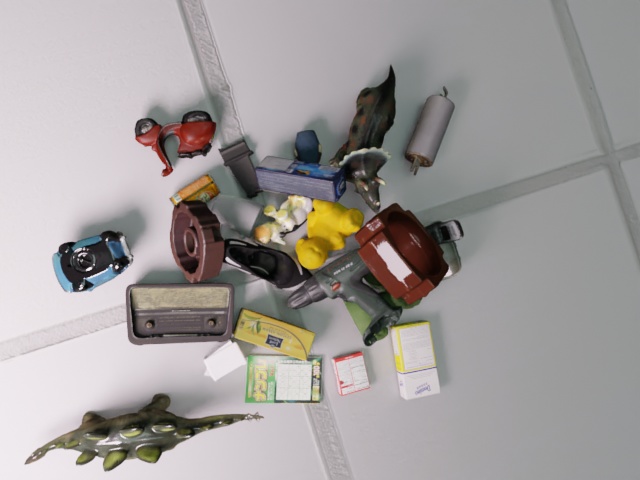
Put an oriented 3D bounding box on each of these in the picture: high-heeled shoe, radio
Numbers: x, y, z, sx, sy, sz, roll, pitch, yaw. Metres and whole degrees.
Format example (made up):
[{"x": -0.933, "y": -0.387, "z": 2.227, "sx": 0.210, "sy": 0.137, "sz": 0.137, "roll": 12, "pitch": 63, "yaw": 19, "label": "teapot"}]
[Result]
[{"x": -0.108, "y": 0.056, "z": 1.203, "sx": 0.249, "sy": 0.145, "sz": 0.086, "roll": 18, "pitch": 82, "yaw": -8, "label": "high-heeled shoe"}, {"x": -0.307, "y": 0.161, "z": 1.185, "sx": 0.230, "sy": 0.073, "sz": 0.131, "roll": 0, "pitch": 84, "yaw": -12, "label": "radio"}]

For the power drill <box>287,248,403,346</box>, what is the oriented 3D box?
[{"x": 0.065, "y": 0.136, "z": 1.194, "sx": 0.232, "sy": 0.085, "sz": 0.207, "roll": -39, "pitch": 54, "yaw": -5, "label": "power drill"}]

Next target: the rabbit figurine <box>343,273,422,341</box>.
[{"x": 0.152, "y": 0.145, "z": 1.269, "sx": 0.170, "sy": 0.121, "sz": 0.159, "roll": -29, "pitch": 69, "yaw": 1, "label": "rabbit figurine"}]

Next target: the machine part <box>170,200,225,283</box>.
[{"x": -0.266, "y": 0.002, "z": 1.159, "sx": 0.056, "sy": 0.179, "sz": 0.179, "roll": -11, "pitch": 87, "yaw": -36, "label": "machine part"}]

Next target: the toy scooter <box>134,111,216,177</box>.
[{"x": -0.321, "y": -0.216, "z": 1.220, "sx": 0.184, "sy": 0.075, "sz": 0.135, "roll": -11, "pitch": 86, "yaw": -10, "label": "toy scooter"}]

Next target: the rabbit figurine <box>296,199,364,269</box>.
[{"x": -0.003, "y": -0.004, "z": 1.227, "sx": 0.122, "sy": 0.162, "sz": 0.173, "roll": 34, "pitch": 56, "yaw": -8, "label": "rabbit figurine"}]

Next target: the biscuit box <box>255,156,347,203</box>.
[{"x": -0.043, "y": -0.137, "z": 1.206, "sx": 0.203, "sy": 0.062, "sz": 0.059, "roll": 13, "pitch": 45, "yaw": 23, "label": "biscuit box"}]

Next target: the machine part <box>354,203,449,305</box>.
[{"x": 0.181, "y": 0.028, "z": 1.190, "sx": 0.201, "sy": 0.201, "sz": 0.087, "roll": 50, "pitch": 121, "yaw": 4, "label": "machine part"}]

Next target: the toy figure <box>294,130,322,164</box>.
[{"x": -0.022, "y": -0.185, "z": 1.291, "sx": 0.058, "sy": 0.064, "sz": 0.154, "roll": -9, "pitch": 92, "yaw": -51, "label": "toy figure"}]

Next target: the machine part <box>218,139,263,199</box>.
[{"x": -0.179, "y": -0.165, "z": 1.266, "sx": 0.084, "sy": 0.039, "sz": 0.139, "roll": -25, "pitch": 89, "yaw": -19, "label": "machine part"}]

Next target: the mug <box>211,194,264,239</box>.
[{"x": -0.198, "y": -0.051, "z": 1.234, "sx": 0.107, "sy": 0.081, "sz": 0.109, "roll": 26, "pitch": 85, "yaw": 2, "label": "mug"}]

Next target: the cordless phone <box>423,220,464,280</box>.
[{"x": 0.302, "y": 0.020, "z": 1.278, "sx": 0.089, "sy": 0.184, "sz": 0.146, "roll": -18, "pitch": 88, "yaw": -18, "label": "cordless phone"}]

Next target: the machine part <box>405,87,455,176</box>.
[{"x": 0.278, "y": -0.274, "z": 1.357, "sx": 0.079, "sy": 0.079, "sz": 0.243, "roll": 24, "pitch": 79, "yaw": -9, "label": "machine part"}]

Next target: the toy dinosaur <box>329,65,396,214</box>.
[{"x": 0.123, "y": -0.270, "z": 1.264, "sx": 0.131, "sy": 0.192, "sz": 0.404, "roll": 17, "pitch": 82, "yaw": -12, "label": "toy dinosaur"}]

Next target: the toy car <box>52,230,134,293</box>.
[{"x": -0.473, "y": 0.043, "z": 1.145, "sx": 0.162, "sy": 0.103, "sz": 0.109, "roll": -25, "pitch": 88, "yaw": -3, "label": "toy car"}]

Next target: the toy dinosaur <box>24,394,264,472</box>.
[{"x": -0.353, "y": 0.392, "z": 1.090, "sx": 0.472, "sy": 0.198, "sz": 0.105, "roll": -11, "pitch": 90, "yaw": -12, "label": "toy dinosaur"}]

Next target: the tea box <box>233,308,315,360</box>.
[{"x": -0.106, "y": 0.210, "z": 1.213, "sx": 0.169, "sy": 0.098, "sz": 0.068, "roll": 22, "pitch": 80, "yaw": -11, "label": "tea box"}]

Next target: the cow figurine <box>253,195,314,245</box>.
[{"x": -0.082, "y": -0.045, "z": 1.255, "sx": 0.068, "sy": 0.098, "sz": 0.167, "roll": 32, "pitch": 74, "yaw": 38, "label": "cow figurine"}]
